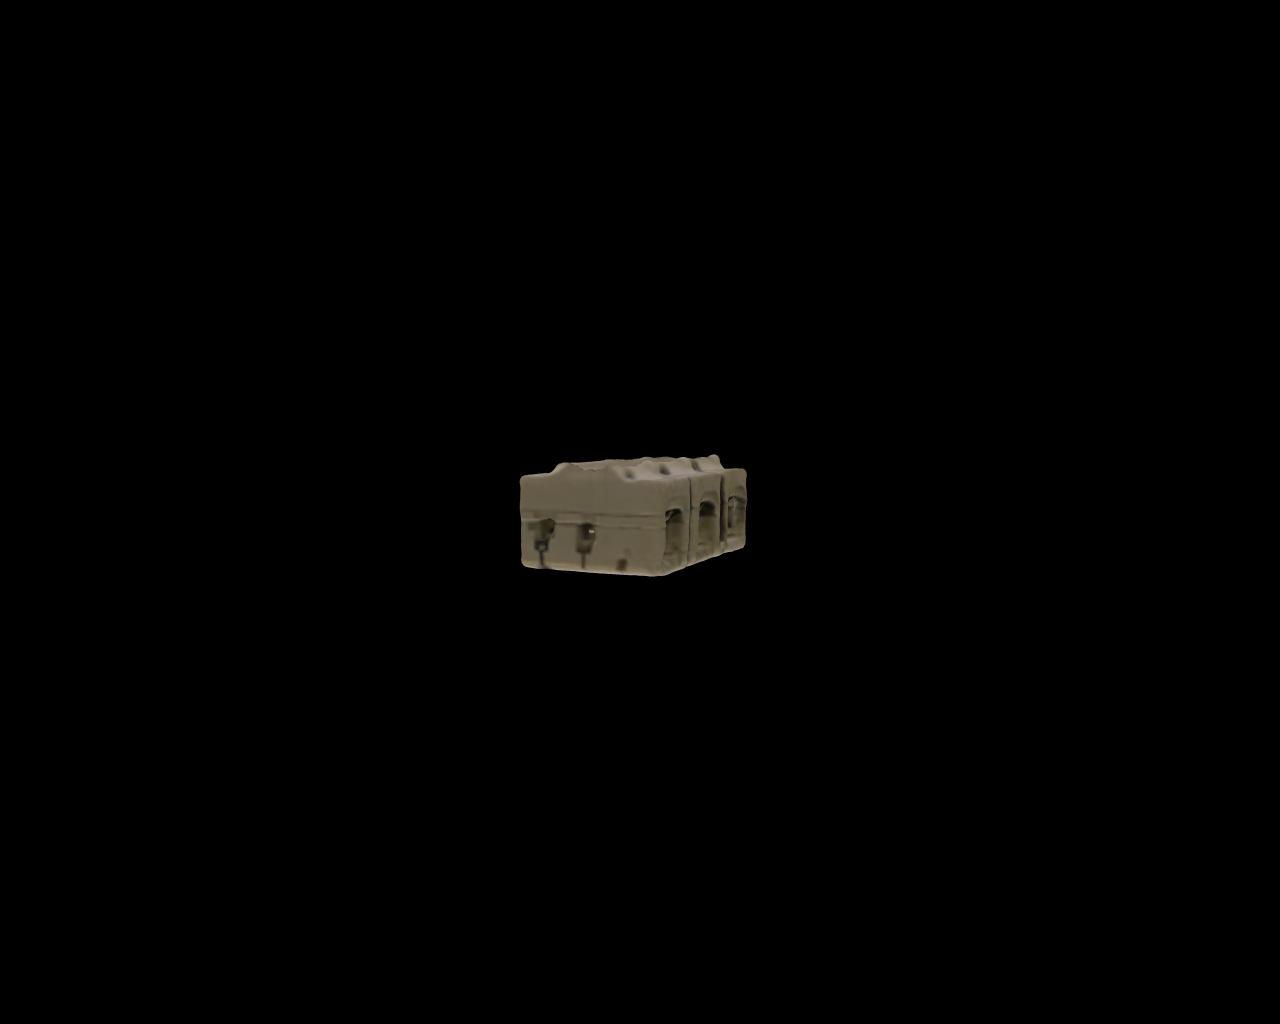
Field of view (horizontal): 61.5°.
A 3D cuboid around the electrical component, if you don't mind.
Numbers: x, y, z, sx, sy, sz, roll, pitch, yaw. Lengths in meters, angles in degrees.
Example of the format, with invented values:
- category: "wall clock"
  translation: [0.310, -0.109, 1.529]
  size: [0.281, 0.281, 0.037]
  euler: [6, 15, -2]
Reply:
- category: "electrical component"
  translation: [0.001, -0.003, 0.650]
  size: [0.089, 0.061, 0.150]
  euler: [2, 5, 24]
